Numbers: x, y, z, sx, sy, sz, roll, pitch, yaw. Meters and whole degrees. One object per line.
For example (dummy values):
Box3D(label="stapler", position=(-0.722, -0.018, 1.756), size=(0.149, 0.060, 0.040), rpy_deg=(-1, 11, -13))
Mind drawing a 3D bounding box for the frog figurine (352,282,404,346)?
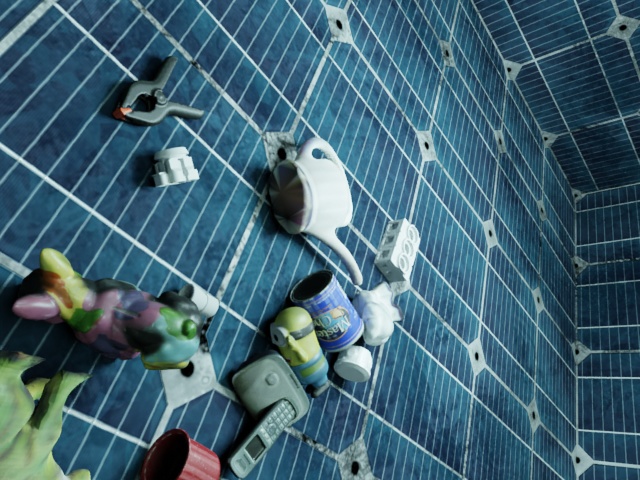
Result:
Box3D(label="frog figurine", position=(0.116, 0.183, 1.165), size=(0.123, 0.135, 0.162), rpy_deg=(4, 26, 24))

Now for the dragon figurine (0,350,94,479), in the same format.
Box3D(label="dragon figurine", position=(-0.361, 0.243, 0.531), size=(0.122, 0.247, 0.403), rpy_deg=(0, -24, 18))

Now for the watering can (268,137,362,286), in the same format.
Box3D(label="watering can", position=(0.003, -0.056, 1.119), size=(0.103, 0.349, 0.225), rpy_deg=(-15, -4, 40))
